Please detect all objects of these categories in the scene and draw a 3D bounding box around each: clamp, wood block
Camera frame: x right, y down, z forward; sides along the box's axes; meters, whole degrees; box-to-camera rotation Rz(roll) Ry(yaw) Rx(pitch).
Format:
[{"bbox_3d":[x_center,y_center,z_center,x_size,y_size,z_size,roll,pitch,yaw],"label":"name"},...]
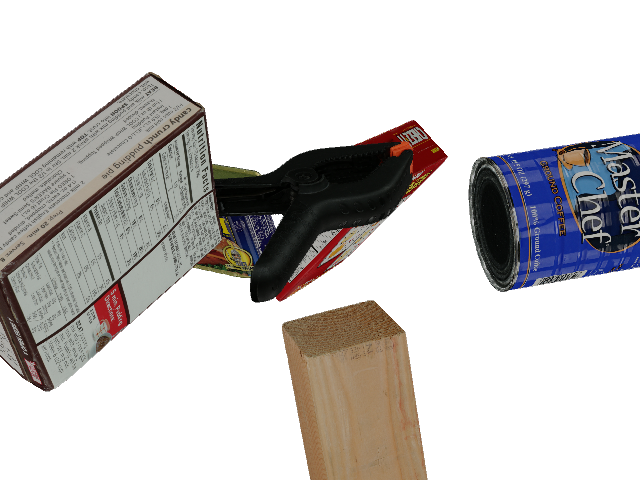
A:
[{"bbox_3d":[-0.022,-0.031,0.758,0.165,0.036,0.209,26,39,38],"label":"clamp"},{"bbox_3d":[0.034,0.170,0.945,0.090,0.206,0.091,-14,19,-13],"label":"wood block"}]

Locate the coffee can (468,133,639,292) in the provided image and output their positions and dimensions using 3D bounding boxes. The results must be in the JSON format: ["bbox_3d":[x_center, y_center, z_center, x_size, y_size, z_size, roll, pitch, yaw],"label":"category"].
[{"bbox_3d":[0.194,-0.023,0.802,0.140,0.103,0.103,-9,1,-8],"label":"coffee can"}]

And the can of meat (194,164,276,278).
[{"bbox_3d":[-0.090,-0.017,0.951,0.102,0.084,0.057,11,47,30],"label":"can of meat"}]

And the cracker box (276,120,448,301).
[{"bbox_3d":[0.030,-0.038,1.261,0.214,0.072,0.163,-47,-9,34],"label":"cracker box"}]

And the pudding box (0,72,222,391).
[{"bbox_3d":[-0.093,-0.003,0.446,0.039,0.113,0.090,32,-31,23],"label":"pudding box"}]
